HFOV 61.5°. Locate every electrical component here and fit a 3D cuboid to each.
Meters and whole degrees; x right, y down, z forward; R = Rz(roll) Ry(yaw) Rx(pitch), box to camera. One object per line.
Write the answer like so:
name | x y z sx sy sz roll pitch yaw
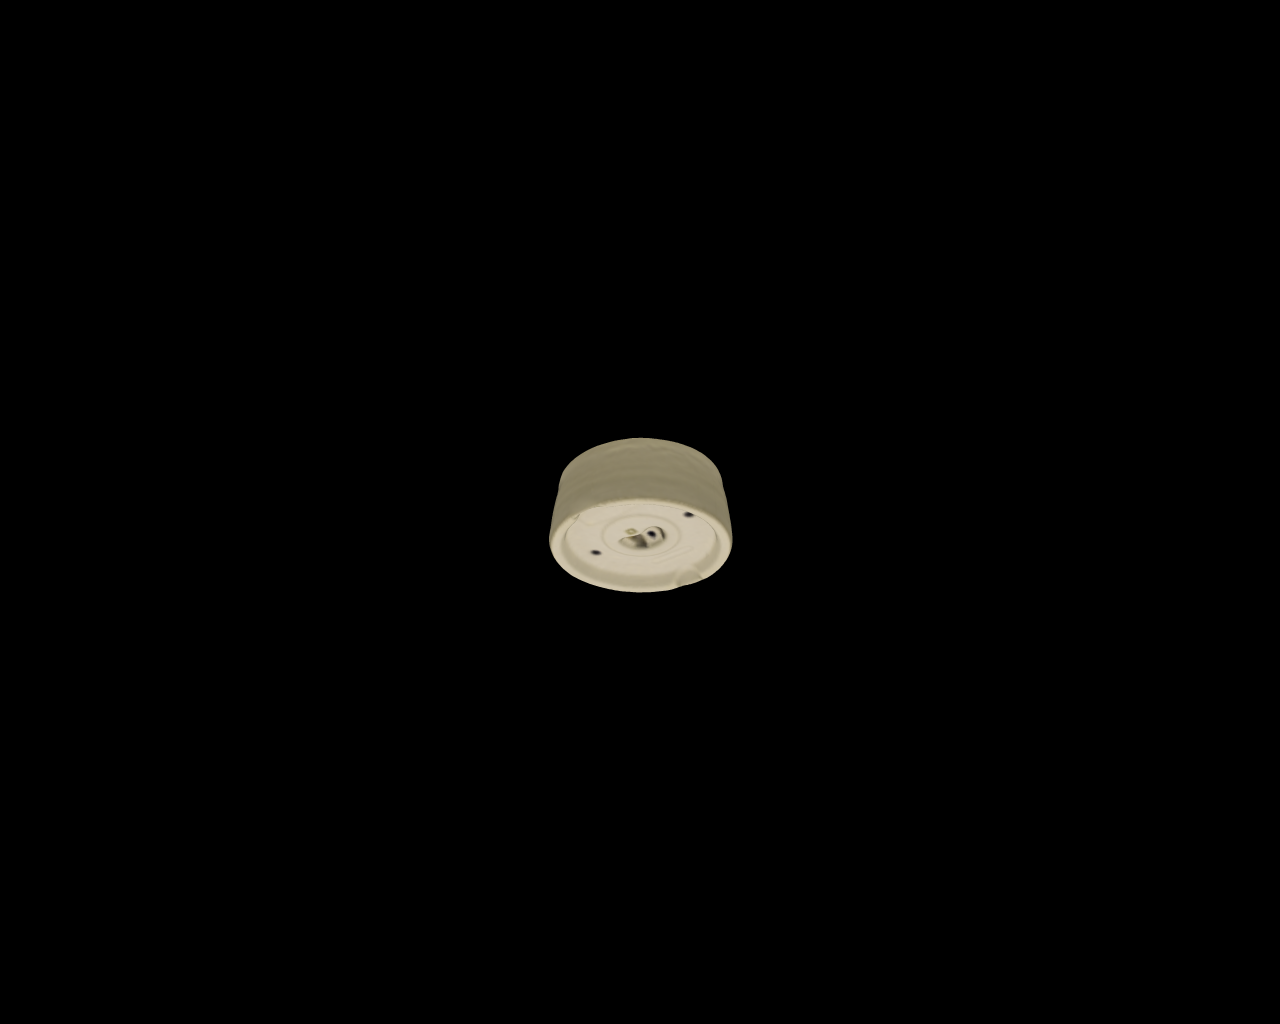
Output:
electrical component | 0.001 -0.003 0.650 0.108 0.060 0.108 0 -33 0
